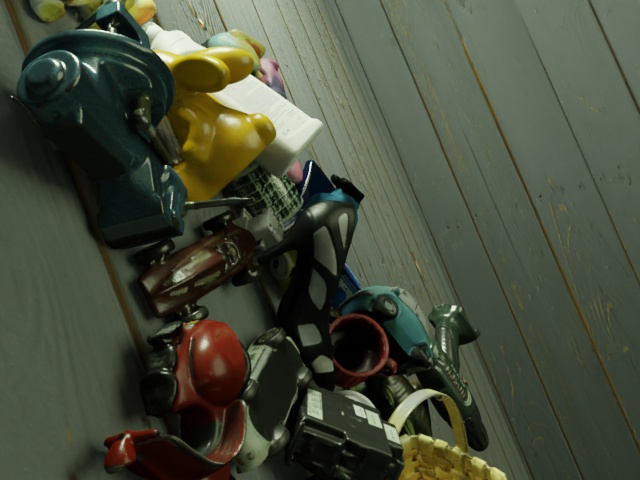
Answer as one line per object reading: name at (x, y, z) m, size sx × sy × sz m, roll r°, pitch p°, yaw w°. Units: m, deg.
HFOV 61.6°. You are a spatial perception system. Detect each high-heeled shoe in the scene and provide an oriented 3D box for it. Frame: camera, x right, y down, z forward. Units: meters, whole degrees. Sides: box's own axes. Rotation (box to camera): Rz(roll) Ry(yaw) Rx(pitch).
high-heeled shoe at (0.014, 0.074, 0.706) m, size 0.086 × 0.145 × 0.248 m, roll 29°, pitch -36°, yaw 64°

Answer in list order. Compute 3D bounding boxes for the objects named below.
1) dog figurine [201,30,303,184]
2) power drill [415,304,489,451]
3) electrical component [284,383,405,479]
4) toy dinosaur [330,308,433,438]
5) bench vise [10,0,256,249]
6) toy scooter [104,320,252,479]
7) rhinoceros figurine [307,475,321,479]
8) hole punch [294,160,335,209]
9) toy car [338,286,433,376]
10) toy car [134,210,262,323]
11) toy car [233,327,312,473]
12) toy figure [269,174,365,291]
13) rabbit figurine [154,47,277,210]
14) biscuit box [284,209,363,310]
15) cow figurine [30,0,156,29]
dog figurine at (-0.099, -0.178, 0.812) m, size 0.191 × 0.108 × 0.219 m, roll 18°, pitch 54°, yaw -69°
power drill at (0.242, 0.233, 0.974) m, size 0.231 × 0.086 × 0.207 m, roll 51°, pitch 40°, yaw -20°
electrical component at (0.029, 0.226, 0.610) m, size 0.134 × 0.058 × 0.115 m, roll 23°, pitch 8°, yaw -2°
toy dinosaur at (0.140, 0.296, 0.930) m, size 0.471 × 0.105 × 0.199 m, roll 51°, pitch 29°, yaw -17°
bench vise at (-0.175, -0.122, 0.492) m, size 0.223 × 0.129 × 0.240 m, roll 42°, pitch 34°, yaw -59°
toy scooter at (-0.111, 0.137, 0.425) m, size 0.135 × 0.075 × 0.184 m, roll 43°, pitch 33°, yaw -50°
rhinoceros figurine at (0.012, 0.325, 0.565) m, size 0.190 × 0.073 × 0.112 m, roll -29°, pitch 107°, yaw -75°
hole punch at (-0.025, -0.059, 0.912) m, size 0.142 × 0.092 × 0.116 m, roll 51°, pitch 27°, yaw -49°
toy car at (0.117, 0.129, 0.844) m, size 0.161 × 0.109 × 0.103 m, roll 46°, pitch 49°, yaw -1°
toy car at (-0.118, 0.025, 0.569) m, size 0.089 × 0.053 × 0.202 m, roll 68°, pitch 19°, yaw -6°
toy car at (-0.059, 0.161, 0.578) m, size 0.073 × 0.056 × 0.202 m, roll 58°, pitch 17°, yaw -9°
toy figure at (-0.001, -0.001, 0.762) m, size 0.089 × 0.180 × 0.082 m, roll 36°, pitch 5°, yaw -1°
rabbit figurine at (-0.144, -0.143, 0.598) m, size 0.173 × 0.162 × 0.122 m, roll 45°, pitch 34°, yaw -9°
biscuit box at (0.005, 0.041, 0.887) m, size 0.202 × 0.063 × 0.059 m, roll 52°, pitch 9°, yaw -40°
cow figurine at (-0.245, -0.274, 0.565) m, size 0.098 × 0.068 × 0.167 m, roll 59°, pitch 17°, yaw -3°
